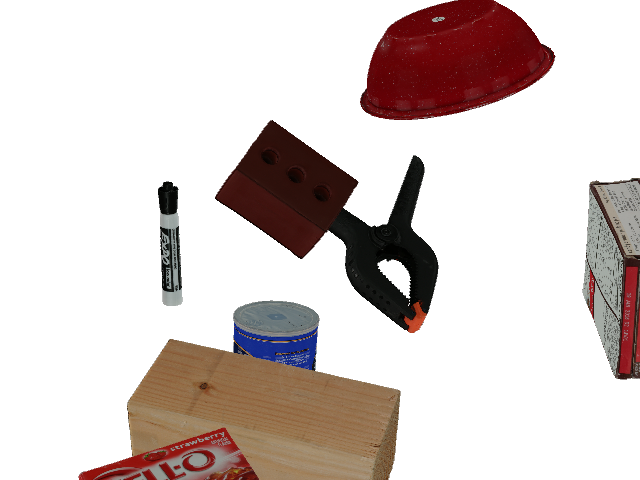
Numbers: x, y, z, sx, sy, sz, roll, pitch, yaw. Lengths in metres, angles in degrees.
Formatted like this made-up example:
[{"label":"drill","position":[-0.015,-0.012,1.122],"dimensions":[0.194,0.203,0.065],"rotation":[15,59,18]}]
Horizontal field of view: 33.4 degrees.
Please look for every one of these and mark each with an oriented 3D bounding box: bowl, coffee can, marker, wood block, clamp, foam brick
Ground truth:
[{"label":"bowl","position":[0.103,-0.154,0.863],"dimensions":[0.162,0.055,0.162],"rotation":[-15,24,7]},{"label":"coffee can","position":[-0.056,0.155,1.288],"dimensions":[0.103,0.140,0.103],"rotation":[3,17,-1]},{"label":"marker","position":[-0.141,0.003,0.999],"dimensions":[0.020,0.121,0.020],"rotation":[1,22,0]},{"label":"wood block","position":[-0.045,0.161,0.891],"dimensions":[0.206,0.090,0.090],"rotation":[11,36,14]},{"label":"clamp","position":[0.051,-0.001,1.076],"dimensions":[0.164,0.210,0.036],"rotation":[-4,-36,-15]},{"label":"foam brick","position":[-0.024,-0.036,0.753],"dimensions":[0.078,0.053,0.051],"rotation":[35,-30,-3]}]

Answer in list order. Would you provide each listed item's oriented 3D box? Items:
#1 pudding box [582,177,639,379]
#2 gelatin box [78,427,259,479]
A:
[{"label":"pudding box","position":[0.200,0.022,0.691],"dimensions":[0.039,0.090,0.113],"rotation":[-3,28,2]},{"label":"gelatin box","position":[-0.079,0.142,0.579],"dimensions":[0.089,0.030,0.073],"rotation":[-14,27,-20]}]
